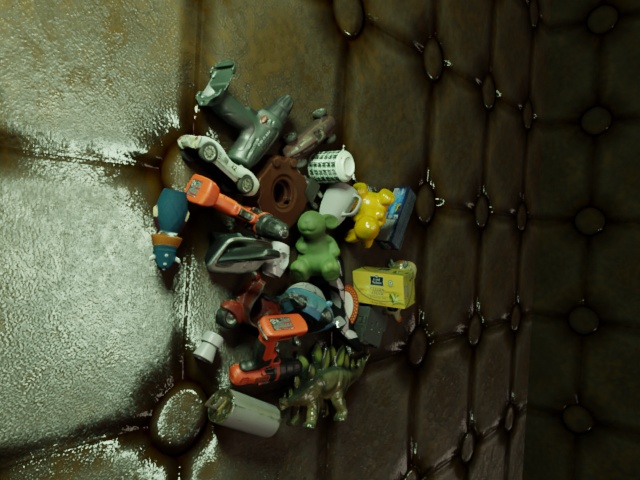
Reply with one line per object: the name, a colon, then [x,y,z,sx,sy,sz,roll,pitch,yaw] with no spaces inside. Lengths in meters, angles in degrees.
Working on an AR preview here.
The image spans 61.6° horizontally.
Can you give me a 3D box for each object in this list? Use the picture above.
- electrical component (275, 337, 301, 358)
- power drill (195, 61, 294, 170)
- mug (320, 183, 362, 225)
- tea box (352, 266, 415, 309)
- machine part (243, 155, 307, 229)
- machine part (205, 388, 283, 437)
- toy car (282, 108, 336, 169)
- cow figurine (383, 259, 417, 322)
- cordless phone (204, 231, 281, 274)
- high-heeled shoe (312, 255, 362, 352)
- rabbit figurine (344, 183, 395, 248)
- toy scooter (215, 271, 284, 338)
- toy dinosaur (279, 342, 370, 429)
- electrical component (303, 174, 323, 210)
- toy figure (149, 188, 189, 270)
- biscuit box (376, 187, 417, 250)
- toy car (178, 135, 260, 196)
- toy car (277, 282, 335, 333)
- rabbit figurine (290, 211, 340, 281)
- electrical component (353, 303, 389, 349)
electrical component: [-0.093,0.259,1.298,0.102,0.045,0.078,5,88,-51]
power drill: [-0.159,-0.281,1.153,0.207,0.086,0.232,51,57,-49]
mug: [0.053,-0.088,1.407,0.107,0.110,0.080,-63,151,-9]
tea box: [0.181,0.133,1.526,0.068,0.170,0.098,-18,105,-49]
machine part: [-0.100,-0.108,1.250,0.179,0.056,0.179,-9,101,-50]
machine part: [-0.166,0.386,1.195,0.243,0.079,0.079,38,64,-46]
toy car: [-0.022,-0.253,1.337,0.202,0.053,0.089,-47,130,-40]
cow figurine: [0.241,0.145,1.675,0.195,0.086,0.127,-55,133,-26]
cordless phone: [-0.134,0.027,1.118,0.146,0.184,0.088,10,81,-51]
high-heeled shoe: [0.065,0.164,1.419,0.145,0.086,0.248,-43,102,-16]
rabbit figurine: [0.122,-0.054,1.465,0.173,0.122,0.162,-84,-163,-56]
toy scooter: [-0.141,0.146,1.200,0.183,0.075,0.135,31,79,-46]
toy dinosaur: [0.024,0.371,1.409,0.471,0.105,0.198,10,81,-61]
electrical component: [-0.028,-0.123,1.364,0.094,0.021,0.063,46,59,-43]
toy figure: [-0.287,-0.020,1.024,0.058,0.064,0.154,23,77,-88]
biscuit box: [0.239,-0.069,1.668,0.062,0.059,0.202,43,61,-42]
toy car: [-0.205,-0.152,1.101,0.201,0.074,0.056,42,65,-45]
toy car: [-0.039,0.158,1.325,0.161,0.109,0.103,39,40,-32]
rabbit figurine: [-0.003,-0.004,1.311,0.159,0.121,0.170,-65,154,-48]
electrical component: [0.145,0.245,1.583,0.114,0.058,0.134,28,72,-50]
